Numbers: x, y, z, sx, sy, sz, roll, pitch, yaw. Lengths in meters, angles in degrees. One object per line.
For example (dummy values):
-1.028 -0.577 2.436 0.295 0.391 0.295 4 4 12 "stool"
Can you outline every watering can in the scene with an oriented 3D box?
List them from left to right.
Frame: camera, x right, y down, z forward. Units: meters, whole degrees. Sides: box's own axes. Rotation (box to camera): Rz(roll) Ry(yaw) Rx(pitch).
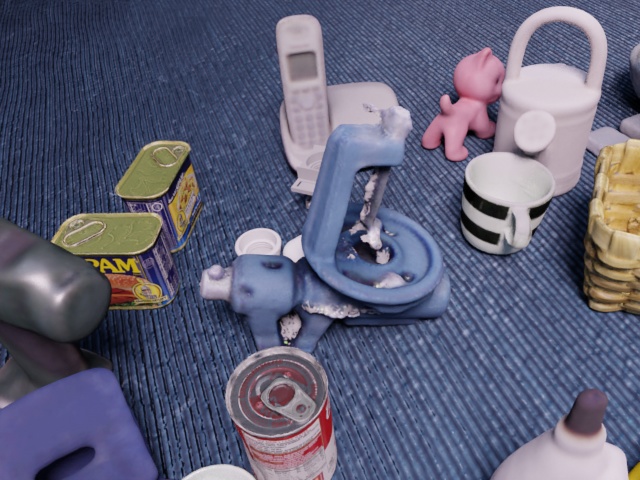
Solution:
0.242 -0.144 0.606 0.101 0.194 0.173 -1 43 6 "watering can"

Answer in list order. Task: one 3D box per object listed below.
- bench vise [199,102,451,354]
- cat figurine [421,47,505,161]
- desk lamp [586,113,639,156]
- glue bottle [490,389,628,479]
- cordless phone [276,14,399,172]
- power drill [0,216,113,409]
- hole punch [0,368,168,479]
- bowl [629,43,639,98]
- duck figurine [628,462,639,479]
0.010 0.009 0.452 0.208 0.220 0.121 -23 45 -17 "bench vise"
0.183 -0.179 0.708 0.067 0.118 0.128 29 54 33 "cat figurine"
0.389 -0.147 0.576 0.118 0.214 0.202 -21 44 -15 "desk lamp"
0.140 0.137 0.331 0.078 0.173 0.037 6 44 14 "glue bottle"
0.021 -0.173 0.672 0.147 0.185 0.094 -11 43 -4 "cordless phone"
-0.253 0.053 0.446 0.229 0.209 0.076 11 46 19 "power drill"
-0.173 0.161 0.406 0.109 0.091 0.100 -26 46 -20 "hole punch"
0.469 -0.192 0.717 0.167 0.075 0.167 -4 43 4 "bowl"
0.229 0.167 0.352 0.077 0.086 0.105 14 46 21 "duck figurine"
